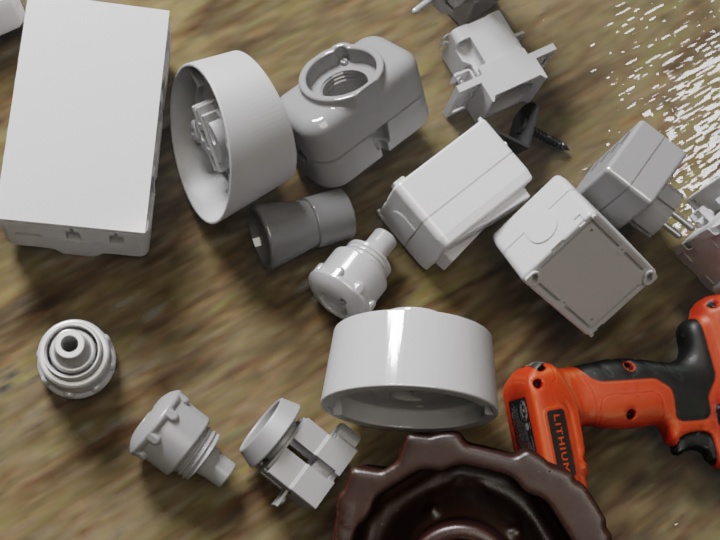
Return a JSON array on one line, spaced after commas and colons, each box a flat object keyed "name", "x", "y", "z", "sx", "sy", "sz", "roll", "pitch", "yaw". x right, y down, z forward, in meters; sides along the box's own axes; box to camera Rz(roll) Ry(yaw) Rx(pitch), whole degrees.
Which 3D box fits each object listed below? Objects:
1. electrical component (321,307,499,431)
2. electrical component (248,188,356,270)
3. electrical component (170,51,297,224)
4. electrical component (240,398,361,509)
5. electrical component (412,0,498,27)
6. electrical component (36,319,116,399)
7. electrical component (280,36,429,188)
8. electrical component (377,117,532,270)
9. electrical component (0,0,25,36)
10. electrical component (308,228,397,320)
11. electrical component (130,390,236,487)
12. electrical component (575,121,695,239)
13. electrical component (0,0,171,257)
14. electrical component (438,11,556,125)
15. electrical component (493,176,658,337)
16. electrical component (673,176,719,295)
[{"name": "electrical component", "x": 0.032, "y": 0.057, "z": 0.662, "sx": 0.108, "sy": 0.108, "sz": 0.060, "roll": 7, "pitch": 68, "yaw": -8}, {"name": "electrical component", "x": -0.036, "y": -0.030, "z": 0.707, "sx": 0.065, "sy": 0.044, "sz": 0.044, "roll": -17, "pitch": 79, "yaw": -19}, {"name": "electrical component", "x": -0.086, "y": -0.087, "z": 0.685, "sx": 0.064, "sy": 0.099, "sz": 0.099, "roll": -27, "pitch": 81, "yaw": -22}, {"name": "electrical component", "x": -0.040, "y": 0.112, "z": 0.665, "sx": 0.055, "sy": 0.048, "sz": 0.066, "roll": 40, "pitch": 72, "yaw": -6}, {"name": "electrical component", "x": 0.066, "y": -0.204, "z": 0.749, "sx": 0.076, "sy": 0.083, "sz": 0.047, "roll": -39, "pitch": 84, "yaw": -17}, {"name": "electrical component", "x": -0.173, "y": 0.050, "z": 0.648, "sx": 0.048, "sy": 0.062, "sz": 0.048, "roll": 3, "pitch": 75, "yaw": -9}, {"name": "electrical component", "x": -0.006, "y": -0.109, "z": 0.713, "sx": 0.095, "sy": 0.059, "sz": 0.054, "roll": -39, "pitch": 49, "yaw": -17}, {"name": "electrical component", "x": 0.070, "y": -0.051, "z": 0.720, "sx": 0.096, "sy": 0.061, "sz": 0.061, "roll": -38, "pitch": 84, "yaw": -17}, {"name": "electrical component", "x": -0.253, "y": -0.170, "z": 0.703, "sx": 0.055, "sy": 0.045, "sz": 0.045, "roll": -30, "pitch": 82, "yaw": -17}, {"name": "electrical component", "x": 0.000, "y": 0.000, "z": 0.703, "sx": 0.048, "sy": 0.048, "sz": 0.062, "roll": 38, "pitch": 66, "yaw": 1}, {"name": "electrical component", "x": -0.105, "y": 0.107, "z": 0.655, "sx": 0.062, "sy": 0.048, "sz": 0.048, "roll": 38, "pitch": 72, "yaw": -6}, {"name": "electrical component", "x": 0.193, "y": -0.048, "z": 0.730, "sx": 0.076, "sy": 0.083, "sz": 0.047, "roll": 38, "pitch": 72, "yaw": 2}, {"name": "electrical component", "x": -0.173, "y": -0.090, "z": 0.686, "sx": 0.089, "sy": 0.061, "sz": 0.150, "roll": 6, "pitch": 74, "yaw": -9}, {"name": "electrical component", "x": 0.092, "y": -0.144, "z": 0.760, "sx": 0.081, "sy": 0.042, "sz": 0.063, "roll": -26, "pitch": 78, "yaw": -16}, {"name": "electrical component", "x": 0.142, "y": -0.008, "z": 0.705, "sx": 0.062, "sy": 0.061, "sz": 0.096, "roll": -44, "pitch": 127, "yaw": 12}, {"name": "electrical component", "x": 0.265, "y": -0.029, "z": 0.717, "sx": 0.063, "sy": 0.121, "sz": 0.078, "roll": -42, "pitch": 86, "yaw": -15}]
